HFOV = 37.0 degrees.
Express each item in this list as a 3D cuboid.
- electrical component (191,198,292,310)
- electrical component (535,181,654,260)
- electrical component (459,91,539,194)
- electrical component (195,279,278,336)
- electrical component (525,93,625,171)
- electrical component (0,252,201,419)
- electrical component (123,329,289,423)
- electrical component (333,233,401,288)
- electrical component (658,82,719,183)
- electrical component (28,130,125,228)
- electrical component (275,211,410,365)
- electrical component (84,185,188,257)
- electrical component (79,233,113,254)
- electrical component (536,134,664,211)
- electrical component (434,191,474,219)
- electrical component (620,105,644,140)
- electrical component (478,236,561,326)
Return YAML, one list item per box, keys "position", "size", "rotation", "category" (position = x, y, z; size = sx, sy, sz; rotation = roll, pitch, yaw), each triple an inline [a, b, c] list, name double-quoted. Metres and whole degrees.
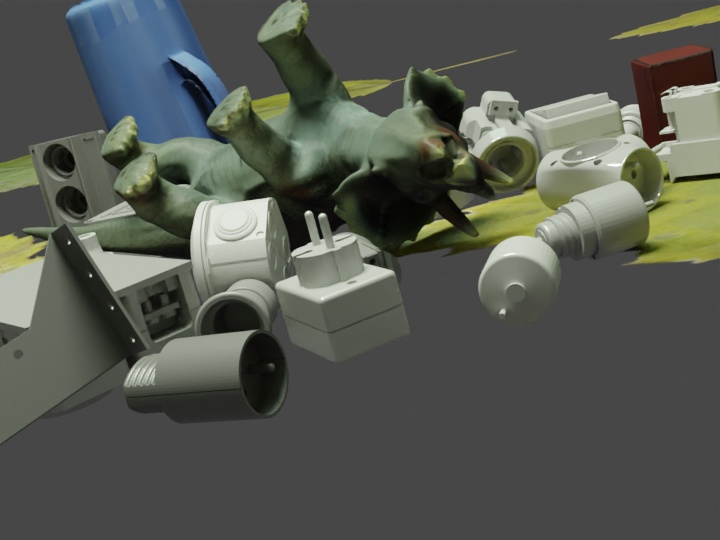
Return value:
- position: [-0.077, -0.008, 0.702]
  size: [0.051, 0.080, 0.080]
  rotation: [-7, 15, 8]
  category: "electrical component"
- position: [0.133, -0.025, 0.632]
  size: [0.078, 0.040, 0.040]
  rotation: [-18, 15, -13]
  category: "electrical component"
- position: [0.113, -0.098, 0.876]
  size: [0.058, 0.078, 0.057]
  rotation: [2, 32, -13]
  category: "electrical component"
- position: [-0.070, 0.028, 0.637]
  size: [0.044, 0.044, 0.065]
  rotation: [-13, 10, 6]
  category: "electrical component"
- position: [0.174, -0.112, 0.880]
  size: [0.062, 0.061, 0.096]
  rotation: [-15, 14, 0]
  category: "electrical component"
- position: [-0.188, 0.036, 0.682]
  size: [0.105, 0.060, 0.186]
  rotation: [-25, 17, -34]
  category: "electrical component"
- position: [-0.081, 0.055, 0.539]
  size: [0.081, 0.043, 0.043]
  rotation: [-8, 16, 28]
  category: "electrical component"
- position: [0.000, 0.000, 0.677]
  size: [0.040, 0.040, 0.046]
  rotation: [-21, 22, -23]
  category: "electrical component"
- position: [0.243, -0.100, 0.760]
  size: [0.081, 0.063, 0.042]
  rotation: [-4, 17, 38]
  category: "electrical component"
- position: [-0.262, -0.070, 1.036]
  size: [0.079, 0.121, 0.063]
  rotation: [-8, 13, 23]
  category: "electrical component"
- position: [-0.015, 0.004, 0.597]
  size: [0.047, 0.076, 0.066]
  rotation: [-21, 16, -23]
  category: "electrical component"
- position: [-0.179, -0.034, 0.949]
  size: [0.078, 0.057, 0.113]
  rotation: [-9, 15, 21]
  category: "electrical component"
- position: [-0.200, 0.003, 0.815]
  size: [0.048, 0.062, 0.048]
  rotation: [-14, 14, 4]
  category: "electrical component"
- position: [0.176, -0.070, 0.743]
  size: [0.079, 0.044, 0.077]
  rotation: [-31, 20, -30]
  category: "electrical component"
- position: [0.039, -0.065, 0.883]
  size: [0.099, 0.064, 0.099]
  rotation: [-19, 26, 10]
  category: "electrical component"
- position: [0.227, -0.116, 0.899]
  size: [0.035, 0.035, 0.061]
  rotation: [-8, 17, 26]
  category: "electrical component"
- position: [0.088, 0.001, 0.580]
  size: [0.040, 0.040, 0.078]
  rotation: [-10, 15, 18]
  category: "electrical component"
